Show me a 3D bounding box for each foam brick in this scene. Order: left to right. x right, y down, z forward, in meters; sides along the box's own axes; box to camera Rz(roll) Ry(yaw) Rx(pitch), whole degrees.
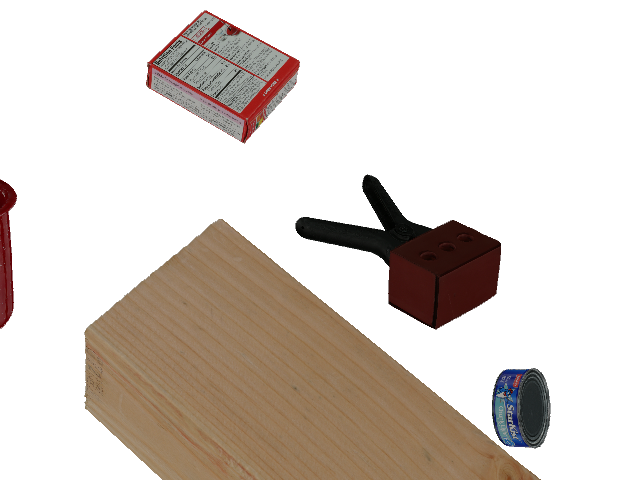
[{"bbox_3d":[0.099,0.026,0.849,0.078,0.051,0.053,-25,38,-37],"label":"foam brick"}]

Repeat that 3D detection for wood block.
[{"bbox_3d":[-0.005,0.099,0.497,0.090,0.206,0.090,-42,-17,-32],"label":"wood block"}]

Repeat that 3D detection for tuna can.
[{"bbox_3d":[0.218,0.182,1.159,0.034,0.086,0.086,-4,-2,34],"label":"tuna can"}]

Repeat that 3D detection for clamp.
[{"bbox_3d":[0.084,0.002,1.266,0.210,0.036,0.164,36,41,25],"label":"clamp"}]

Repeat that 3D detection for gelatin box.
[{"bbox_3d":[-0.072,-0.122,0.785,0.089,0.073,0.030,30,-34,11],"label":"gelatin box"}]

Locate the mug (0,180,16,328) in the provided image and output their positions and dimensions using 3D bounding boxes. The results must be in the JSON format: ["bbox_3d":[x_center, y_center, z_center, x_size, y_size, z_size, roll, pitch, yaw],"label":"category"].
[{"bbox_3d":[-0.235,0.016,0.635,0.093,0.081,0.117,17,28,27],"label":"mug"}]
